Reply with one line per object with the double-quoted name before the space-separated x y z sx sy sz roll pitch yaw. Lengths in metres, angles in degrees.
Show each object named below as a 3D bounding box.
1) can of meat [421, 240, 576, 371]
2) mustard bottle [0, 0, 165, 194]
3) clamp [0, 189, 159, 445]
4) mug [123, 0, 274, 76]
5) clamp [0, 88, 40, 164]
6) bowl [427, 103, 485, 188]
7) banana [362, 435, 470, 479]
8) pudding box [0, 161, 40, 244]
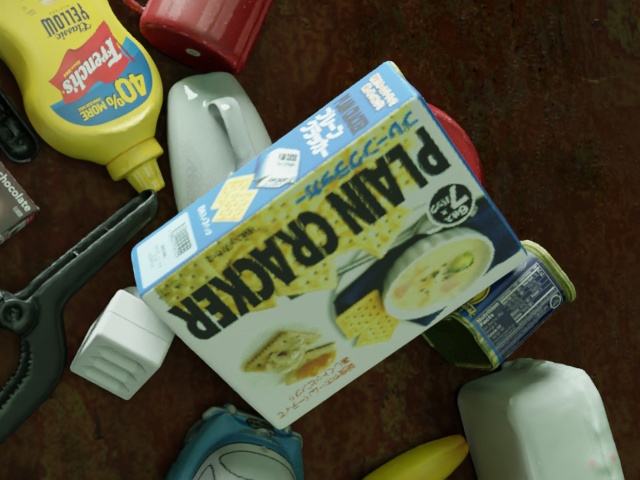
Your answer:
"can of meat" 0.128 0.051 0.799 0.084 0.102 0.057 -41 97 -16
"mustard bottle" -0.166 -0.115 0.747 0.096 0.058 0.191 -33 95 -29
"clamp" -0.195 0.042 0.703 0.164 0.036 0.210 7 93 -27
"mug" -0.089 -0.175 0.767 0.117 0.093 0.081 22 81 0
"clamp" -0.247 -0.128 0.696 0.039 0.120 0.171 -37 91 -11
"bowl" 0.068 -0.045 0.799 0.161 0.055 0.162 7 73 -26
"banana" 0.037 0.196 0.759 0.197 0.070 0.037 -31 102 -49
"pudding box" -0.260 -0.034 0.717 0.090 0.039 0.113 -40 97 -18
